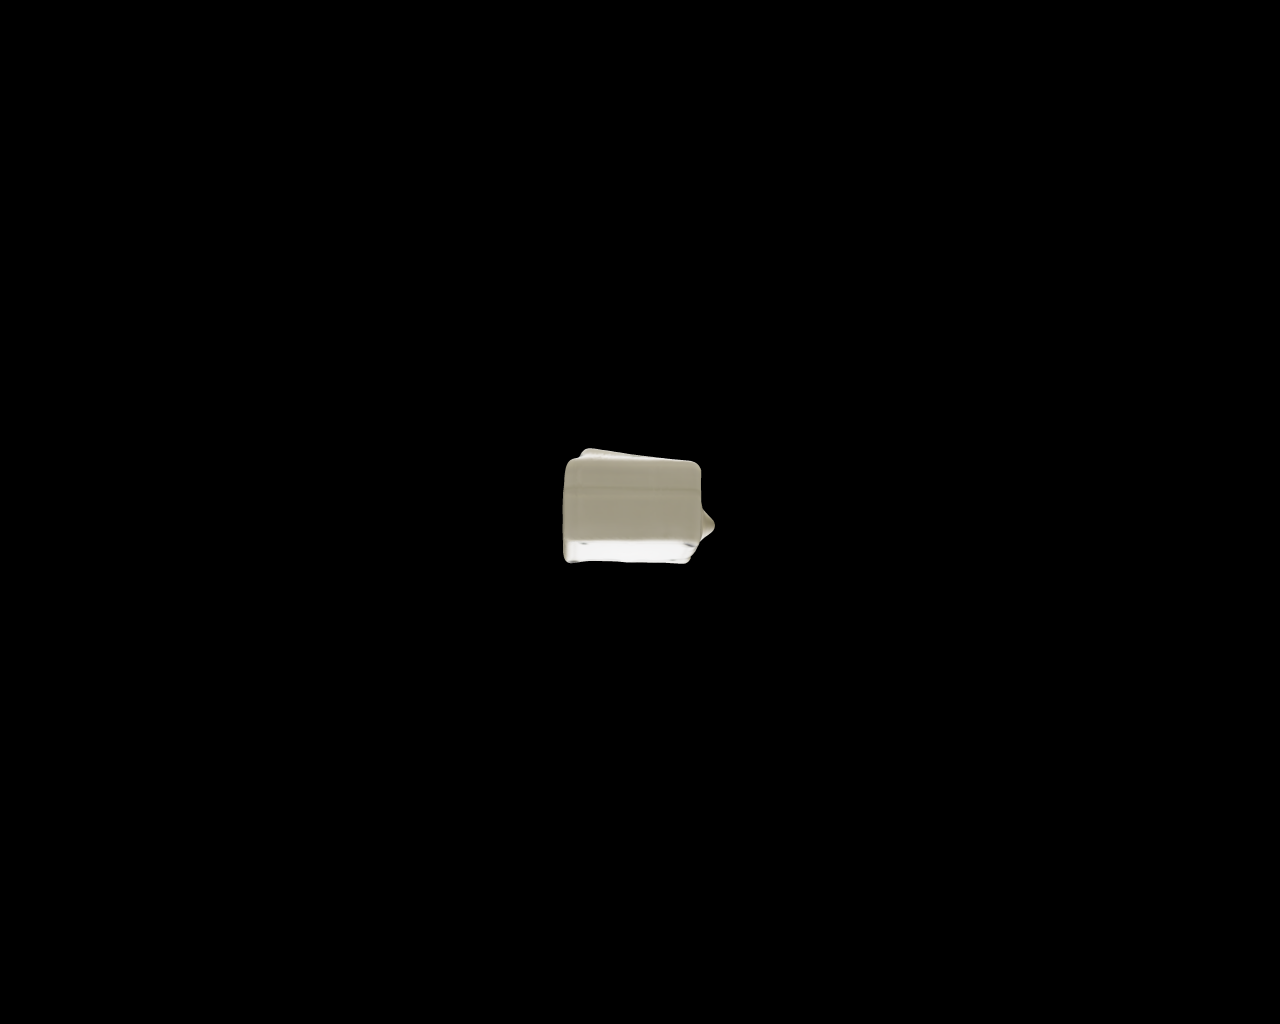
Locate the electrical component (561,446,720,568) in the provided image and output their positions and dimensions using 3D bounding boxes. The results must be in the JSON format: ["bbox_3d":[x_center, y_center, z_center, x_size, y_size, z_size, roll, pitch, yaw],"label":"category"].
[{"bbox_3d":[0.001,-0.003,0.650,0.096,0.061,0.061,1,-15,-5],"label":"electrical component"}]
